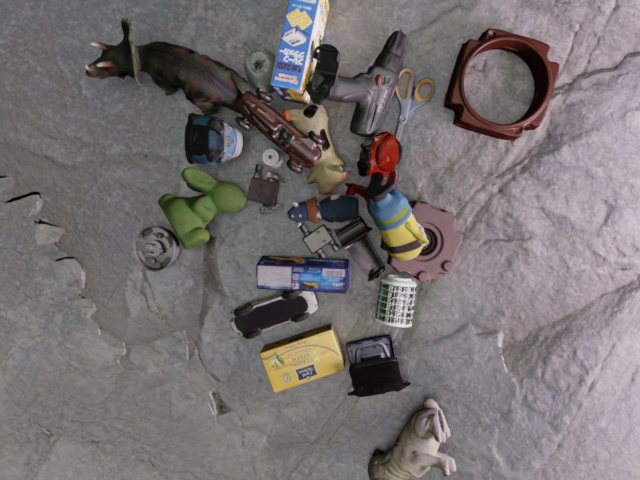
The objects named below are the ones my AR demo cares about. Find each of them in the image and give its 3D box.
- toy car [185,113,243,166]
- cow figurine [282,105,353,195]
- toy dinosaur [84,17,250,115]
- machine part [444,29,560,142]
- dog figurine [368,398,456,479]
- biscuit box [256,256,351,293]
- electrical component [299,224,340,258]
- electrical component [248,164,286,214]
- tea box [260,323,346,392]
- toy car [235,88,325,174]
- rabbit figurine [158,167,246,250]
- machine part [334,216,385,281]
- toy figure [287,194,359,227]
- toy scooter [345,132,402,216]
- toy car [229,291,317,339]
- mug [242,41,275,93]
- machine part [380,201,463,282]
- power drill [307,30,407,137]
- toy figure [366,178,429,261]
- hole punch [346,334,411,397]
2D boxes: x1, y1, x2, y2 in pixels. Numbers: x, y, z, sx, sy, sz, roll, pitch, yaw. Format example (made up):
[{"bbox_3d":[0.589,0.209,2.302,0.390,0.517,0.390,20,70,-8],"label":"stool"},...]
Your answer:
[{"bbox_3d":[-0.218,-0.212,1.142,0.103,0.162,0.109,-6,102,-41],"label":"toy car"},{"bbox_3d":[-0.004,-0.192,1.151,0.127,0.085,0.194,-10,93,9],"label":"cow figurine"},{"bbox_3d":[-0.268,-0.335,1.095,0.405,0.192,0.131,18,97,2],"label":"toy dinosaur"},{"bbox_3d":[0.376,-0.320,1.120,0.202,0.087,0.200,17,96,3],"label":"machine part"},{"bbox_3d":[0.188,0.452,1.194,0.191,0.121,0.172,-14,59,21],"label":"dog figurine"},{"bbox_3d":[-0.034,0.074,1.171,0.203,0.063,0.059,2,107,5],"label":"biscuit box"},{"bbox_3d":[-0.002,-0.004,1.194,0.063,0.021,0.094,-35,92,5],"label":"electrical component"},{"bbox_3d":[-0.118,-0.108,1.179,0.078,0.045,0.102,18,95,0],"label":"electrical component"},{"bbox_3d":[-0.037,0.260,1.195,0.170,0.068,0.098,-21,93,3],"label":"tea box"},{"bbox_3d":[-0.083,-0.221,1.086,0.202,0.053,0.089,40,109,-6],"label":"toy car"},{"bbox_3d":[-0.251,-0.077,1.171,0.170,0.121,0.159,-29,86,-13],"label":"rabbit figurine"},{"bbox_3d":[0.096,0.022,1.185,0.084,0.039,0.139,-29,91,-1],"label":"machine part"},{"bbox_3d":[0.006,-0.064,1.172,0.155,0.058,0.064,-3,88,7],"label":"toy figure"},{"bbox_3d":[0.107,-0.138,1.124,0.075,0.135,0.183,14,101,44],"label":"toy scooter"},{"bbox_3d":[-0.105,0.160,1.197,0.202,0.056,0.073,-20,101,5],"label":"toy car"},{"bbox_3d":[-0.125,-0.370,1.127,0.081,0.107,0.109,-28,95,3],"label":"mug"},{"bbox_3d":[0.221,0.002,1.168,0.179,0.056,0.179,0,93,3],"label":"machine part"},{"bbox_3d":[0.077,-0.334,1.094,0.086,0.207,0.231,26,107,39],"label":"power drill"},{"bbox_3d":[0.149,-0.037,1.082,0.089,0.082,0.180,-27,123,19],"label":"toy figure"},{"bbox_3d":[0.119,0.278,1.190,0.142,0.092,0.115,-13,124,1],"label":"hole punch"}]
